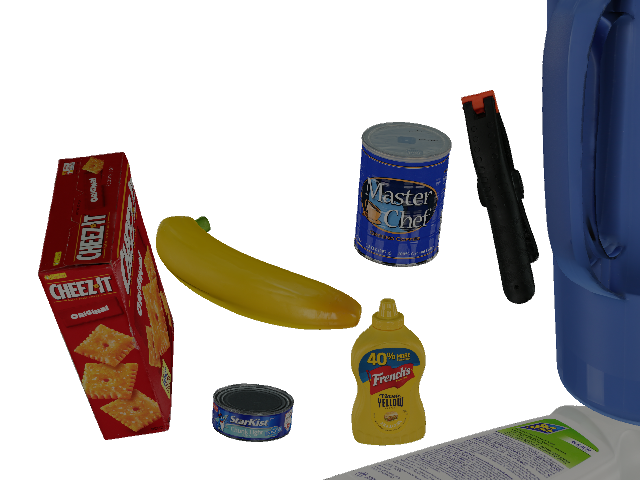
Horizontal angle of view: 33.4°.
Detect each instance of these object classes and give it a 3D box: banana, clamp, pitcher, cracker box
[{"bbox_3d":[-0.057,0.017,0.700,0.069,0.037,0.198,-18,30,-31],"label":"banana"},{"bbox_3d":[0.149,-0.034,0.875,0.039,0.171,0.120,-17,20,12],"label":"clamp"},{"bbox_3d":[0.169,-0.030,0.527,0.149,0.243,0.145,-4,21,-1],"label":"pitcher"},{"bbox_3d":[-0.190,0.051,0.986,0.072,0.214,0.164,-8,40,0],"label":"cracker box"}]

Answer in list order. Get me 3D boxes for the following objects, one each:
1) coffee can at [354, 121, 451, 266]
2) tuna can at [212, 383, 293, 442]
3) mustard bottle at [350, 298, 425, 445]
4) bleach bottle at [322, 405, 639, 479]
[{"bbox_3d":[0.094,-0.055,1.247,0.103,0.140,0.103,3,28,-2],"label":"coffee can"},{"bbox_3d":[-0.072,0.182,1.131,0.086,0.034,0.086,5,12,-1],"label":"tuna can"},{"bbox_3d":[0.088,0.167,1.378,0.096,0.192,0.058,-2,16,-2],"label":"mustard bottle"},{"bbox_3d":[0.117,0.142,0.592,0.250,0.068,0.103,-11,22,-33],"label":"bleach bottle"}]
